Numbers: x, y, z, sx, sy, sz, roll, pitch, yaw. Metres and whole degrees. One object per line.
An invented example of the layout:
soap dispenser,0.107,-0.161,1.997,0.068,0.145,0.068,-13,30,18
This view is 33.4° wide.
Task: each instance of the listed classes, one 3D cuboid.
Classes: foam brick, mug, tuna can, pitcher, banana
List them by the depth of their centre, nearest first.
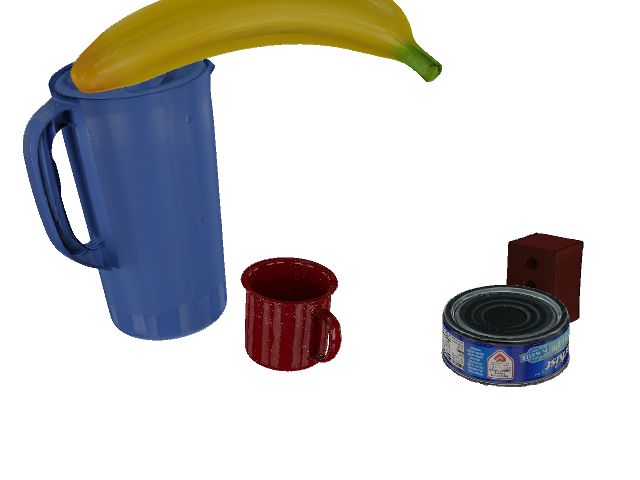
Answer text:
banana,-0.035,-0.114,0.577,0.197,0.037,0.069,-5,46,-9
tuna can,0.124,0.062,0.718,0.086,0.034,0.086,-3,24,1
pitcher,-0.156,-0.035,0.923,0.149,0.243,0.145,-5,27,1
foam brick,0.209,0.037,0.997,0.053,0.078,0.051,12,20,42
mug,-0.023,0.077,1.030,0.117,0.081,0.093,26,34,38
